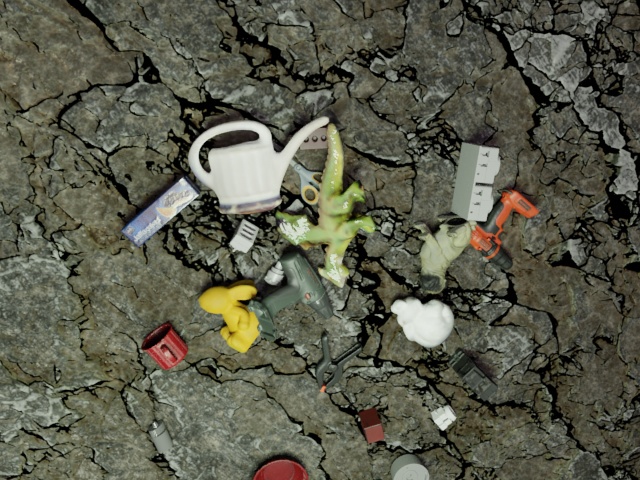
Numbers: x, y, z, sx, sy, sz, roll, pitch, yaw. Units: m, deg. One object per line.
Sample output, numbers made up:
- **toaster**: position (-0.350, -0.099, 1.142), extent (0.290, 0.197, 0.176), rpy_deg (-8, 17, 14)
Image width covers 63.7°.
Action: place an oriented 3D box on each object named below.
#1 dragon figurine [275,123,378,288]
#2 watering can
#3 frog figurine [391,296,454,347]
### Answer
- **dragon figurine**: position (0.004, -0.065, 1.283), extent (0.242, 0.124, 0.404), rpy_deg (-22, 110, 6)
- **watering can**: position (-0.138, -0.176, 1.223), extent (0.347, 0.105, 0.222), rpy_deg (-7, 105, 6)
- **frog figurine**: position (0.276, 0.209, 1.386), extent (0.158, 0.125, 0.135), rpy_deg (35, 116, -27)
